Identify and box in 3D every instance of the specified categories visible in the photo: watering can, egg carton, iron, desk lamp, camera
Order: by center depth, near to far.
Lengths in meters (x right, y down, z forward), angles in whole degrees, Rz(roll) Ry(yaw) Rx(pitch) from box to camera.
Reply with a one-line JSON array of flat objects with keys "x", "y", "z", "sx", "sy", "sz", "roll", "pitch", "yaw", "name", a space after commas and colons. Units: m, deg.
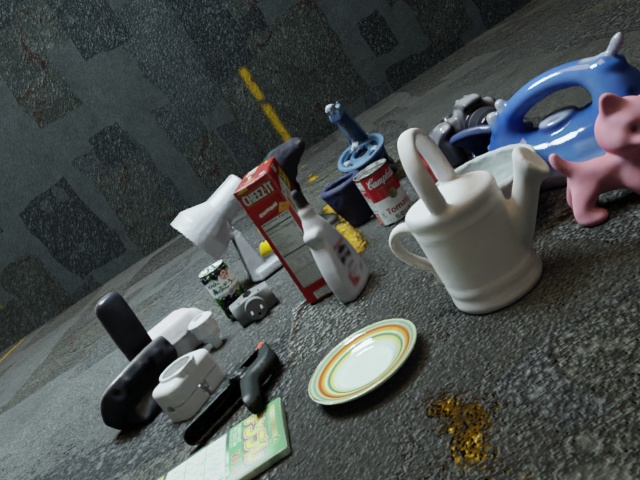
[{"x": 0.145, "y": -0.033, "z": 0.583, "sx": 0.172, "sy": 0.194, "sz": 0.101, "roll": -31, "pitch": 14, "yaw": 10, "name": "watering can"}, {"x": 0.302, "y": -0.153, "z": 0.743, "sx": 0.257, "sy": 0.141, "sz": 0.119, "roll": -18, "pitch": 21, "yaw": 47, "name": "iron"}, {"x": -0.271, "y": 0.185, "z": 1.048, "sx": 0.150, "sy": 0.069, "sz": 0.107, "roll": -42, "pitch": 16, "yaw": -29, "name": "egg carton"}, {"x": 0.286, "y": -0.212, "z": 1.065, "sx": 0.143, "sy": 0.101, "sz": 0.136, "roll": -33, "pitch": 14, "yaw": 3, "name": "camera"}, {"x": -0.173, "y": -0.015, "z": 1.202, "sx": 0.203, "sy": 0.214, "sz": 0.117, "roll": -37, "pitch": 14, "yaw": -11, "name": "desk lamp"}]

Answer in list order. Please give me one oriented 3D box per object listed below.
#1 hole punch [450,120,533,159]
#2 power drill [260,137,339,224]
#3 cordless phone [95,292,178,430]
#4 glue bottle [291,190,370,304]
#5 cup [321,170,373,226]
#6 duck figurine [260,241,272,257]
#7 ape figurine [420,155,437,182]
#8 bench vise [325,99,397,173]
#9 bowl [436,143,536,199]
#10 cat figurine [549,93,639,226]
[{"x": 0.280, "y": -0.159, "z": 0.921, "sx": 0.101, "sy": 0.091, "sz": 0.108, "roll": -40, "pitch": 15, "yaw": -25, "name": "hole punch"}, {"x": -0.054, "y": -0.111, "z": 1.268, "sx": 0.076, "sy": 0.208, "sz": 0.229, "roll": -43, "pitch": 17, "yaw": -32, "name": "power drill"}, {"x": -0.309, "y": 0.185, "z": 0.892, "sx": 0.094, "sy": 0.185, "sz": 0.148, "roll": -24, "pitch": 17, "yaw": 34, "name": "cordless phone"}, {"x": 0.007, "y": 0.003, "z": 0.816, "sx": 0.037, "sy": 0.173, "sz": 0.078, "roll": -26, "pitch": 16, "yaw": 29, "name": "glue bottle"}, {"x": 0.072, "y": -0.081, "z": 1.117, "sx": 0.117, "sy": 0.095, "sz": 0.092, "roll": -23, "pitch": 18, "yaw": 37, "name": "cup"}, {"x": -0.116, "y": -0.013, "z": 1.334, "sx": 0.077, "sy": 0.086, "sz": 0.105, "roll": -23, "pitch": 17, "yaw": 37, "name": "duck figurine"}, {"x": 0.185, "y": -0.126, "z": 1.022, "sx": 0.078, "sy": 0.092, "sz": 0.076, "roll": -42, "pitch": 16, "yaw": -29, "name": "ape figurine"}, {"x": 0.079, "y": -0.217, "z": 1.299, "sx": 0.121, "sy": 0.220, "sz": 0.207, "roll": -32, "pitch": 14, "yaw": 6, "name": "bench vise"}, {"x": 0.212, "y": -0.050, "z": 0.737, "sx": 0.167, "sy": 0.075, "sz": 0.167, "roll": -32, "pitch": 14, "yaw": 9, "name": "bowl"}, {"x": 0.303, "y": -0.096, "z": 0.595, "sx": 0.127, "sy": 0.118, "sz": 0.067, "roll": -29, "pitch": 15, "yaw": 19, "name": "cat figurine"}]
